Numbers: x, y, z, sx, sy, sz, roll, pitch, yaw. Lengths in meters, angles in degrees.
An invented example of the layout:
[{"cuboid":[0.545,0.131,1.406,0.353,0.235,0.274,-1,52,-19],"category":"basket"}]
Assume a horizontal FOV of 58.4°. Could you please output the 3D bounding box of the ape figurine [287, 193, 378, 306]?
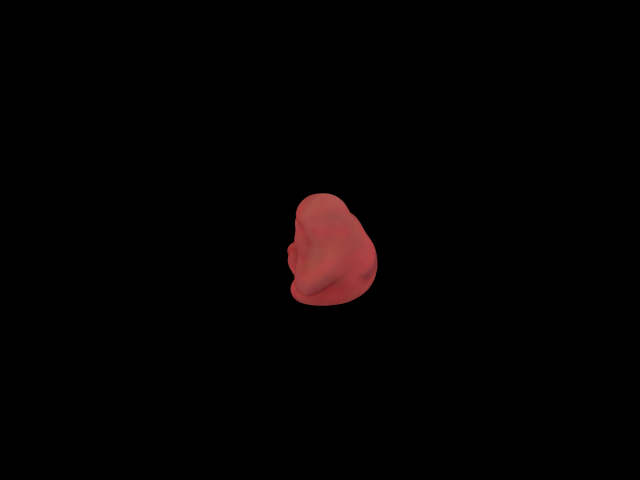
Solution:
[{"cuboid":[0.004,0.001,0.400,0.076,0.092,0.078,21,56,16],"category":"ape figurine"}]
